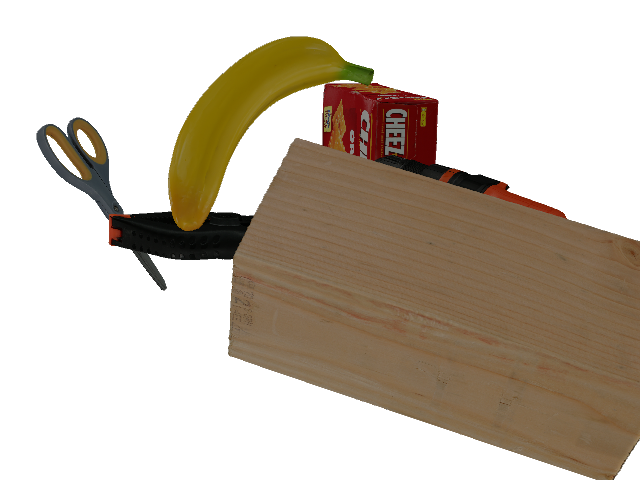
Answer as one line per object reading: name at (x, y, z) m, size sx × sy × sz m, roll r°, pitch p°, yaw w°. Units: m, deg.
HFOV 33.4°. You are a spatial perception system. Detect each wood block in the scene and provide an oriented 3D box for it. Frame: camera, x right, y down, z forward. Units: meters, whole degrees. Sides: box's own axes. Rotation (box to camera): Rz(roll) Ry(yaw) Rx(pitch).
wood block at (0.066, 0.035, 0.545) m, size 0.206 × 0.090 × 0.090 m, roll 17°, pitch -40°, yaw 8°

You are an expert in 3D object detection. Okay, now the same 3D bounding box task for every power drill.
power drill at (0.115, 0.027, 0.923) m, size 0.185 × 0.188 × 0.057 m, roll 24°, pitch 39°, yaw 30°

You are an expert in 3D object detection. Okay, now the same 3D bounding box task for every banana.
banana at (-0.045, -0.085, 0.704) m, size 0.070 × 0.197 × 0.037 m, roll 35°, pitch -33°, yaw 17°

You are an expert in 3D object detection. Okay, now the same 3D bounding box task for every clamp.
clamp at (-0.075, -0.001, 0.901) m, size 0.210 × 0.036 × 0.164 m, roll 2°, pitch 13°, yaw -5°

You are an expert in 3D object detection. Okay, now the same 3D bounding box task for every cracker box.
cracker box at (0.055, -0.075, 1.109) m, size 0.072 × 0.164 × 0.214 m, roll -2°, pitch 13°, yaw -12°

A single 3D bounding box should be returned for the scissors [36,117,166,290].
scissors at (-0.212, -0.046, 1.093) m, size 0.016 × 0.201 × 0.096 m, roll -28°, pitch 26°, yaw 27°
